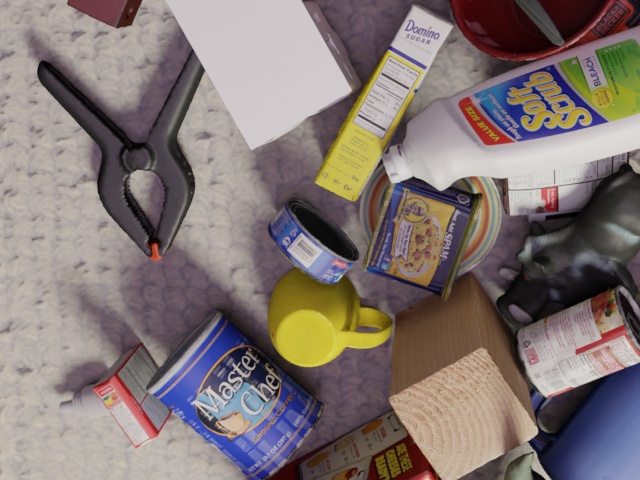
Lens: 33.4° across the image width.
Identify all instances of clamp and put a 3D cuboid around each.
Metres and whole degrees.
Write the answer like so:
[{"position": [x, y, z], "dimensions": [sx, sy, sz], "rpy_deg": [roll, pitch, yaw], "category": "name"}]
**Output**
[{"position": [-0.180, -0.084, 1.011], "dimensions": [0.164, 0.036, 0.210], "rpy_deg": [0, 105, 6], "category": "clamp"}]

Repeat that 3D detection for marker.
[{"position": [0.253, -0.032, 0.990], "dimensions": [0.121, 0.020, 0.020], "rpy_deg": [-7, 104, 7], "category": "marker"}]

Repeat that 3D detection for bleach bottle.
[{"position": [0.176, -0.094, 0.887], "dimensions": [0.251, 0.068, 0.102], "rpy_deg": [-19, 70, 9], "category": "bleach bottle"}]

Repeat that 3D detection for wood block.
[{"position": [0.124, 0.115, 0.945], "dimensions": [0.091, 0.206, 0.090], "rpy_deg": [-32, 99, 12], "category": "wood block"}]

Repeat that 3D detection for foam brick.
[{"position": [-0.185, -0.237, 0.964], "dimensions": [0.051, 0.053, 0.078], "rpy_deg": [26, 106, -2], "category": "foam brick"}]

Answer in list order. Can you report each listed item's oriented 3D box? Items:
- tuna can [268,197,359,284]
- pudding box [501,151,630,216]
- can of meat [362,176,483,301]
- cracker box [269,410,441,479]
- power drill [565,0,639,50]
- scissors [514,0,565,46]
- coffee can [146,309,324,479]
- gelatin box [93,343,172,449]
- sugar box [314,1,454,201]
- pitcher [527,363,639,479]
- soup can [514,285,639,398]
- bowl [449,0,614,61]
[{"position": [-0.007, 0.001, 0.991], "dimensions": [0.086, 0.086, 0.034], "rpy_deg": [40, 106, -5], "category": "tuna can"}, {"position": [0.218, -0.068, 0.954], "dimensions": [0.113, 0.039, 0.090], "rpy_deg": [-7, 137, 7], "category": "pudding box"}, {"position": [0.092, -0.006, 0.972], "dimensions": [0.084, 0.057, 0.102], "rpy_deg": [18, 106, 3], "category": "can of meat"}, {"position": [0.026, 0.253, 1.013], "dimensions": [0.214, 0.164, 0.072], "rpy_deg": [-29, 102, 12], "category": "cracker box"}, {"position": [0.318, -0.171, 0.930], "dimensions": [0.187, 0.057, 0.185], "rpy_deg": [40, 108, -2], "category": "power drill"}, {"position": [0.131, -0.228, 0.905], "dimensions": [0.096, 0.016, 0.202], "rpy_deg": [-27, 68, 27], "category": "scissors"}, {"position": [-0.081, 0.151, 1.028], "dimensions": [0.140, 0.102, 0.103], "rpy_deg": [42, 104, -6], "category": "coffee can"}, {"position": [-0.179, 0.152, 1.045], "dimensions": [0.030, 0.089, 0.073], "rpy_deg": [-31, 100, 14], "category": "gelatin box"}, {"position": [0.057, -0.125, 0.948], "dimensions": [0.048, 0.093, 0.176], "rpy_deg": [27, 105, -1], "category": "sugar box"}, {"position": [0.310, 0.141, 0.978], "dimensions": [0.149, 0.145, 0.243], "rpy_deg": [23, 105, -38], "category": "pitcher"}, {"position": [0.231, 0.090, 0.936], "dimensions": [0.102, 0.068, 0.068], "rpy_deg": [-28, 101, 26], "category": "soup can"}, {"position": [0.192, -0.222, 0.906], "dimensions": [0.162, 0.055, 0.162], "rpy_deg": [-9, 75, 34], "category": "bowl"}]
